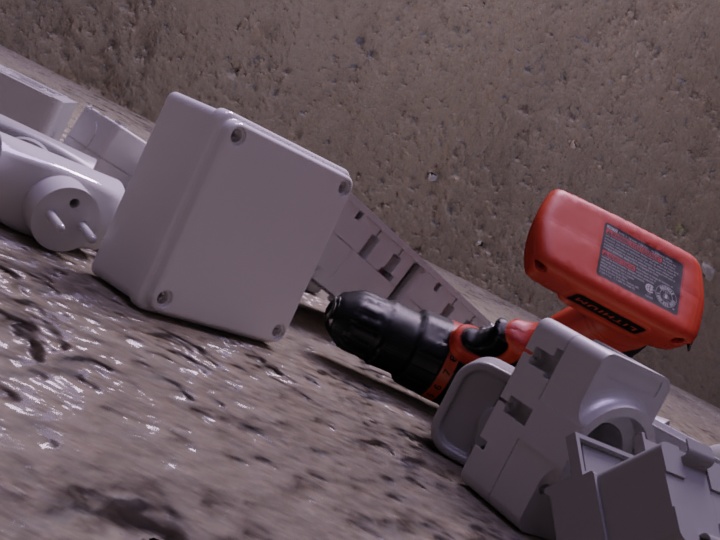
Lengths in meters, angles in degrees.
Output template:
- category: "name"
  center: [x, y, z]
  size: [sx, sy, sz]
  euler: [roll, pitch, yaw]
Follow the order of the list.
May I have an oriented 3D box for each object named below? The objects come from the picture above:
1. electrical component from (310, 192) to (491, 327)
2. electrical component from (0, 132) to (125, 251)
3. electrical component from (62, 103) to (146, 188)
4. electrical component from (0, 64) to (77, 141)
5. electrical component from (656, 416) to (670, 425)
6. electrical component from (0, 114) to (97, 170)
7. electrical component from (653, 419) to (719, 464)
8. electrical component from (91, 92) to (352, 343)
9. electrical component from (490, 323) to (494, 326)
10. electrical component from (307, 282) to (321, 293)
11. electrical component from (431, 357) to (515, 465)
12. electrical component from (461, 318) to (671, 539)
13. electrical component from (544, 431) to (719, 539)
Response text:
- category: "electrical component"
  center: [0.000, 0.000, 0.806]
  size: [0.186, 0.060, 0.105]
  euler: [41, -6, -39]
- category: "electrical component"
  center: [-0.164, -0.035, 0.577]
  size: [0.077, 0.043, 0.079]
  euler: [23, 12, -41]
- category: "electrical component"
  center: [-0.192, -0.081, 0.883]
  size: [0.062, 0.061, 0.096]
  euler: [32, -2, 46]
- category: "electrical component"
  center: [-0.282, -0.127, 0.874]
  size: [0.078, 0.057, 0.113]
  euler: [26, 4, -11]
- category: "electrical component"
  center: [0.242, 0.147, 0.843]
  size: [0.055, 0.048, 0.066]
  euler: [37, 8, 25]
- category: "electrical component"
  center: [-0.204, -0.062, 0.647]
  size: [0.077, 0.044, 0.079]
  euler: [25, 4, -17]
- category: "electrical component"
  center: [0.157, 0.116, 0.574]
  size: [0.042, 0.063, 0.081]
  euler: [29, 5, 12]
- category: "electrical component"
  center: [-0.072, -0.026, 0.586]
  size: [0.056, 0.108, 0.109]
  euler: [27, 4, 39]
- category: "electrical component"
  center: [0.091, 0.064, 0.928]
  size: [0.055, 0.048, 0.066]
  euler: [11, 14, -45]
- category: "electrical component"
  center: [-0.038, -0.013, 0.944]
  size: [0.035, 0.061, 0.035]
  euler: [26, 4, -2]
- category: "electrical component"
  center: [0.091, 0.088, 0.574]
  size: [0.095, 0.053, 0.059]
  euler: [28, 4, 12]
- category: "electrical component"
  center: [0.098, 0.078, 0.503]
  size: [0.050, 0.089, 0.056]
  euler: [24, 5, -34]
- category: "electrical component"
  center: [0.143, 0.113, 0.439]
  size: [0.121, 0.063, 0.078]
  euler: [24, 46, -31]
